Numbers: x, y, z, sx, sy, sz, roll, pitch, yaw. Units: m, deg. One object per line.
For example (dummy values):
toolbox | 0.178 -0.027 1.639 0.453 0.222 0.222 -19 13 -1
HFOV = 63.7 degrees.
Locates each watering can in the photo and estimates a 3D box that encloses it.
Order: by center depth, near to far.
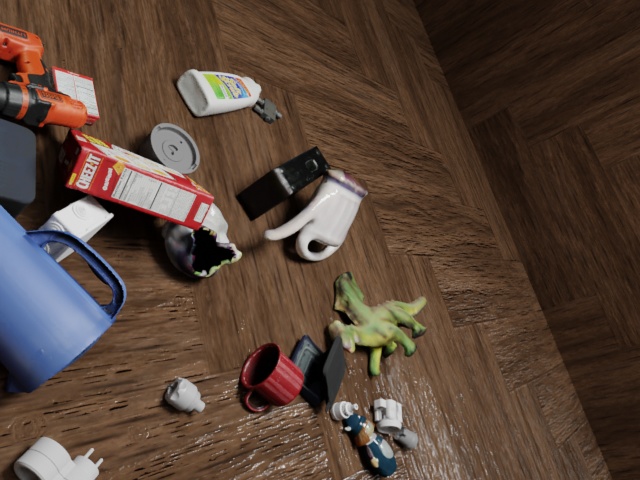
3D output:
watering can | 0.004 -0.059 1.168 0.105 0.224 0.345 27 2 24

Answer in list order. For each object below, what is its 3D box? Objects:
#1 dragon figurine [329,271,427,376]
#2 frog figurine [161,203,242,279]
dragon figurine | 0.138 0.174 1.289 0.242 0.120 0.417 50 33 -3
frog figurine | -0.229 -0.008 0.958 0.136 0.121 0.162 17 17 -37
